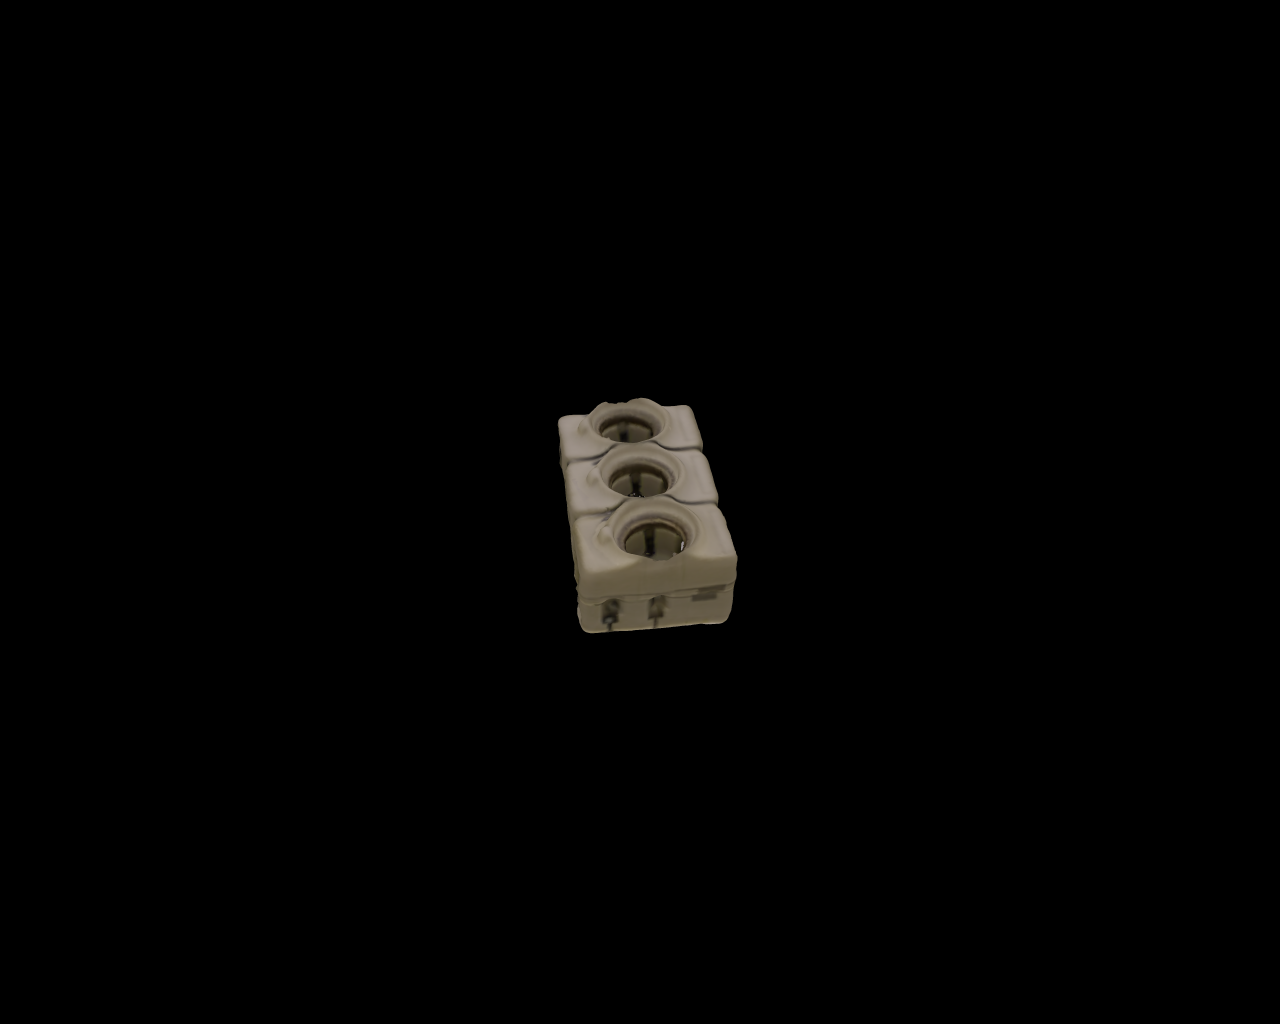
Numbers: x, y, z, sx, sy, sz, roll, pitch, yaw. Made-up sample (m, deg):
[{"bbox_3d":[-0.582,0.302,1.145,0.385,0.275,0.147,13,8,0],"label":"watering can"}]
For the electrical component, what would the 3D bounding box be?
[{"bbox_3d":[0.001,-0.003,0.650,0.089,0.061,0.150,-5,40,-6],"label":"electrical component"}]
